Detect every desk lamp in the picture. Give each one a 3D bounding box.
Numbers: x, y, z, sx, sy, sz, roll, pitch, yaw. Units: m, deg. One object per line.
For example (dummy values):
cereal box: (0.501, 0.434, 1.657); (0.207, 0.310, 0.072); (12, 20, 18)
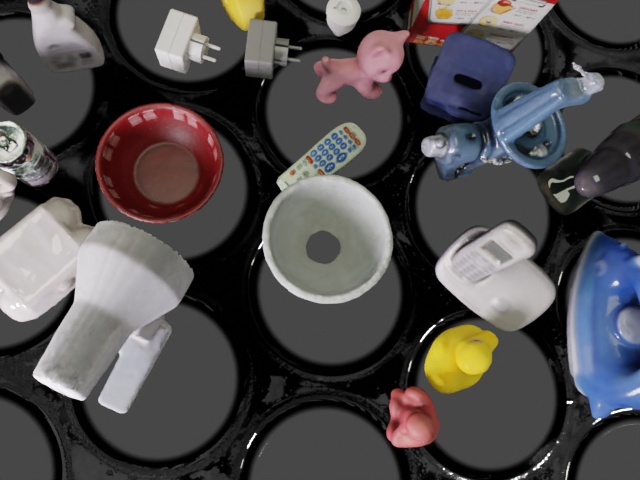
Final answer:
desk lamp: (-0.228, 0.095, 0.642); (0.118, 0.213, 0.203); (25, 79, -1)

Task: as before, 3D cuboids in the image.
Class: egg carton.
egg carton: (-0.345, 0.024, 0.715); (0.107, 0.069, 0.150); (45, 79, 3)

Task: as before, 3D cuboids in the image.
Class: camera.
camera: (-0.469, -0.205, 0.726); (0.137, 0.100, 0.143); (-44, 87, -11)

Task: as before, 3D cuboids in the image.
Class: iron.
iron: (0.406, 0.103, 0.744); (0.118, 0.141, 0.258); (-1, 80, -6)

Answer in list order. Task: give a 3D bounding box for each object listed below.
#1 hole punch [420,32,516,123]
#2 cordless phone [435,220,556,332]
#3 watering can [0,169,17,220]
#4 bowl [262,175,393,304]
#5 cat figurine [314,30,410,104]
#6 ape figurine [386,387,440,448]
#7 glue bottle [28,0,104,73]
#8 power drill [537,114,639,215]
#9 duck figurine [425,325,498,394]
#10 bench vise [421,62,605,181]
hole punch: (0.207, -0.221, 0.805); (0.108, 0.091, 0.101); (19, 79, -2)
cordless phone: (0.237, 0.041, 0.715); (0.147, 0.185, 0.094); (38, 79, 2)
watering can: (-0.451, -0.076, 0.658); (0.173, 0.194, 0.101); (-19, 82, -9)
bowl: (0.007, 0.003, 0.753); (0.167, 0.074, 0.167); (1, 80, -6)
cat figurine: (0.058, -0.243, 0.779); (0.128, 0.117, 0.067); (-9, 81, -7)
ape figurine: (0.119, 0.228, 0.717); (0.076, 0.092, 0.078); (45, 79, 3)
glue bottle: (-0.329, -0.266, 0.714); (0.078, 0.173, 0.037); (-11, 81, -7)
power drill: (0.375, -0.101, 0.742); (0.230, 0.208, 0.075); (-34, 85, -10)
duck figurine: (0.187, 0.155, 0.740); (0.105, 0.086, 0.077); (-42, 86, -11)
bench vise: (0.245, -0.136, 0.728); (0.207, 0.219, 0.121); (-31, 84, -10)
